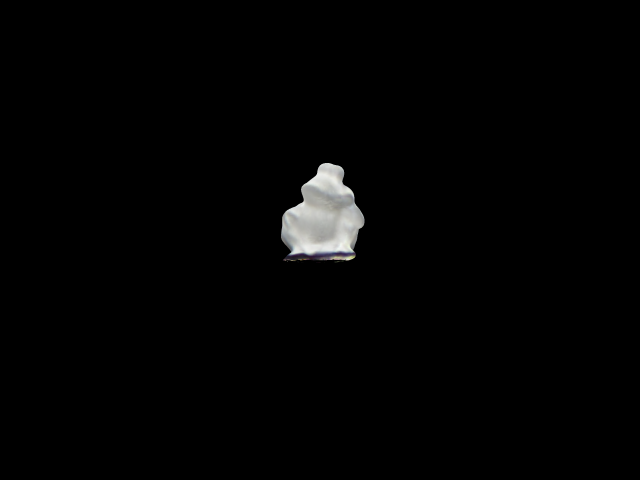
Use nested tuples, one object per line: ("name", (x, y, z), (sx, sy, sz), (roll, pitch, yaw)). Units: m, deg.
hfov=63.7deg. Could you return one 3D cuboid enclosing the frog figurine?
("frog figurine", (0.003, -0.043, 0.850), (0.137, 0.161, 0.122), (-4, -9, 23))
